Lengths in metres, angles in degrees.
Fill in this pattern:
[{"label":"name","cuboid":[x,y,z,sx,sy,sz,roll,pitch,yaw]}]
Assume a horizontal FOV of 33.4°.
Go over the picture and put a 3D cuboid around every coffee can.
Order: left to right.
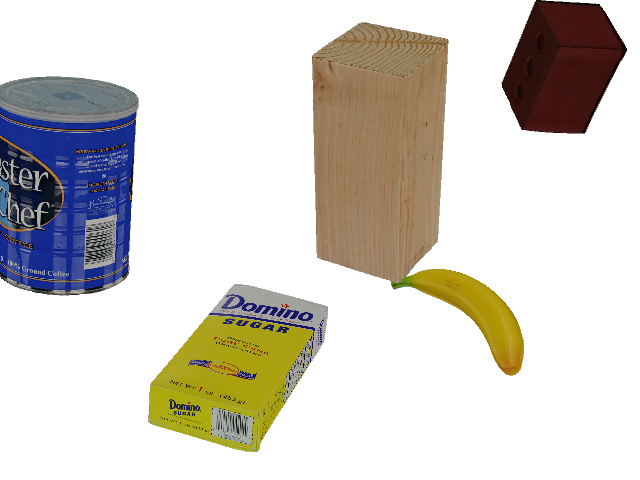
[{"label":"coffee can","cuboid":[-0.192,-0.043,0.807,0.103,0.140,0.103,6,22,-3]}]

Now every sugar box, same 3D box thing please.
[{"label":"sugar box","cuboid":[-0.063,0.100,0.889,0.093,0.048,0.176,14,31,12]}]

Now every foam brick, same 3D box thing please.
[{"label":"foam brick","cuboid":[0.167,-0.120,0.742,0.051,0.053,0.078,-1,-42,-16]}]

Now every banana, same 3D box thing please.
[{"label":"banana","cuboid":[0.159,0.076,1.120,0.069,0.037,0.198,-38,40,-14]}]

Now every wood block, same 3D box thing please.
[{"label":"wood block","cuboid":[0.053,-0.078,0.963,0.091,0.206,0.090,17,38,26]}]
